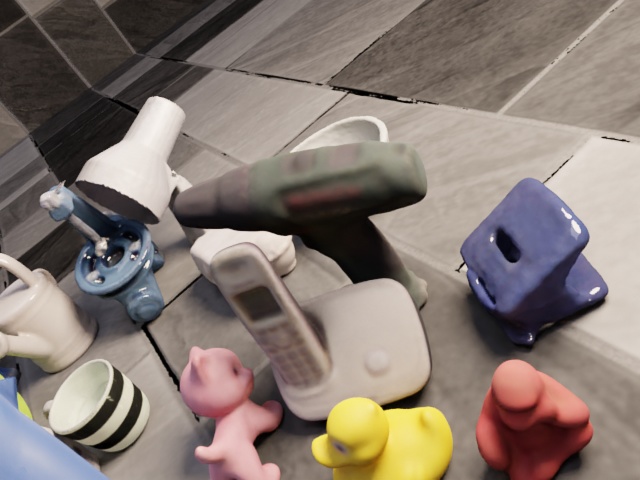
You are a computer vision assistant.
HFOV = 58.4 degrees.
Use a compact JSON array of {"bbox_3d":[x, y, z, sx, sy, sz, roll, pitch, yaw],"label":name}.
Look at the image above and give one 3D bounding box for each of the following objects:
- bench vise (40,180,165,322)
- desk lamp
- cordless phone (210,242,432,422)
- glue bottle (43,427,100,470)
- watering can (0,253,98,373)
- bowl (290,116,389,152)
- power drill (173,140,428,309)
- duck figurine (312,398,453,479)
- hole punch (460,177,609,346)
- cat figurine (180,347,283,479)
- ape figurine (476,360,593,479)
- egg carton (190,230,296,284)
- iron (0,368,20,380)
[{"bbox_3d":[-0.315,0.001,0.810,0.121,0.220,0.206,-45,35,-16],"label":"bench vise"},{"bbox_3d":[-0.216,-0.086,0.840,0.117,0.214,0.203,3,49,43],"label":"desk lamp"},{"bbox_3d":[0.002,0.065,0.490,0.147,0.185,0.094,-23,35,18],"label":"cordless phone"},{"bbox_3d":[-0.290,0.211,0.570,0.037,0.174,0.078,-35,34,-1],"label":"glue bottle"},{"bbox_3d":[-0.416,0.096,0.802,0.101,0.195,0.172,-39,34,-7],"label":"watering can"},{"bbox_3d":[0.026,-0.085,0.756,0.167,0.075,0.167,-23,35,17],"label":"bowl"},{"bbox_3d":[0.005,0.002,0.545,0.229,0.209,0.075,-19,37,22],"label":"power drill"},{"bbox_3d":[0.043,0.152,0.436,0.104,0.086,0.077,-29,34,9],"label":"duck figurine"},{"bbox_3d":[0.173,0.016,0.489,0.101,0.091,0.108,-29,34,8],"label":"hole punch"},{"bbox_3d":[-0.090,0.154,0.519,0.067,0.118,0.127,-24,35,15],"label":"cat figurine"},{"bbox_3d":[0.140,0.117,0.391,0.077,0.092,0.076,-14,39,28],"label":"ape figurine"},{"bbox_3d":[-0.102,0.018,0.743,0.107,0.070,0.149,-46,35,-16],"label":"egg carton"},{"bbox_3d":[-0.545,0.249,0.770,0.118,0.142,0.258,-5,44,37],"label":"iron"}]
